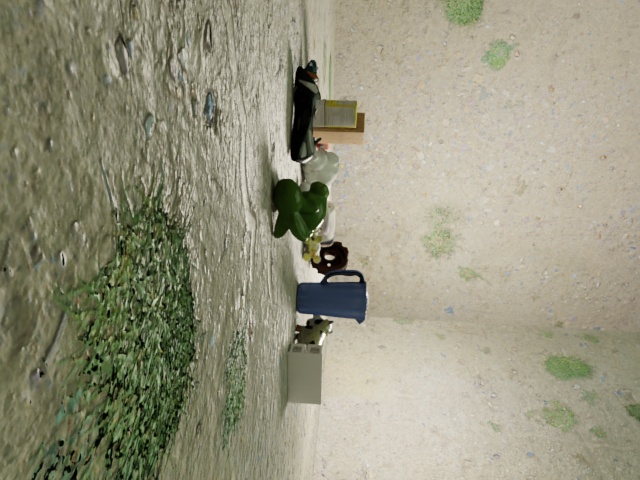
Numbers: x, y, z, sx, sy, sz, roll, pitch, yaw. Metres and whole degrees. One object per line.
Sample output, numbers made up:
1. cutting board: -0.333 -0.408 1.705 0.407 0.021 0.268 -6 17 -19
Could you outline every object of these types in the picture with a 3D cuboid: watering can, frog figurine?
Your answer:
1. watering can: 0.006 -0.107 2.126 0.353 0.104 0.221 -104 -165 -68
2. frog figurine: 0.004 -0.249 1.750 0.123 0.138 0.158 57 -5 8
